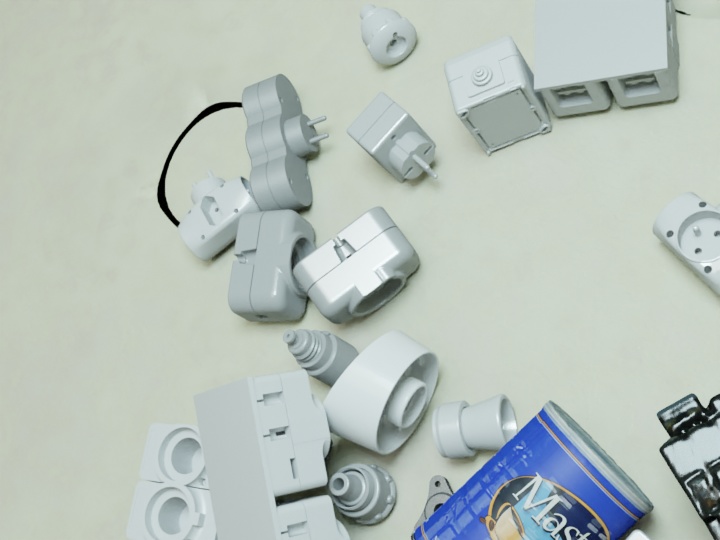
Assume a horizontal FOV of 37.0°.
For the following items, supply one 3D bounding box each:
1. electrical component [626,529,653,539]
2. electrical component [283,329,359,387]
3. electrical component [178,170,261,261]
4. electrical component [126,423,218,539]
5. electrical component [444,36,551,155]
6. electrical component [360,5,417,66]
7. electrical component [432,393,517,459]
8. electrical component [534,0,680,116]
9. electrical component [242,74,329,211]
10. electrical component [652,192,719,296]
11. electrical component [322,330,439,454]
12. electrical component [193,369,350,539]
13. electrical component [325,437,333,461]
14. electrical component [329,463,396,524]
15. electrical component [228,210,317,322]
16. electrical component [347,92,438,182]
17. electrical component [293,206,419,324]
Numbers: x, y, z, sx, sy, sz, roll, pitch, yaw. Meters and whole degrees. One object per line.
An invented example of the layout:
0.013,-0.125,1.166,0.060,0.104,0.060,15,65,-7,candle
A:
0.199,0.240,0.732,0.100,0.048,0.099,41,92,33,electrical component
-0.035,0.070,0.903,0.040,0.078,0.040,-21,53,31,electrical component
-0.136,-0.061,1.020,0.077,0.043,0.079,-38,59,10,electrical component
-0.145,0.211,0.911,0.089,0.062,0.150,2,72,27,electrical component
0.112,-0.151,0.896,0.062,0.096,0.061,-20,63,19,electrical component
0.020,-0.225,1.003,0.048,0.048,0.062,-40,52,9,electrical component
0.089,0.122,0.835,0.055,0.045,0.045,-12,66,23,electrical component
0.206,-0.228,0.899,0.105,0.060,0.186,-5,69,25,electrical component
-0.063,-0.122,1.001,0.074,0.052,0.138,-18,64,21,electrical component
0.274,-0.030,0.799,0.079,0.044,0.077,-43,58,6,electrical component
0.017,0.095,0.854,0.064,0.099,0.099,25,84,26,electrical component
-0.067,0.178,0.838,0.105,0.060,0.186,-24,75,56,electrical component
-0.055,0.130,0.908,0.040,0.040,0.078,-39,59,9,electrical component
-0.003,0.174,0.852,0.048,0.062,0.048,-10,67,24,electrical component
-0.075,-0.004,0.961,0.059,0.054,0.095,-3,70,26,electrical component
0.039,-0.105,0.934,0.047,0.066,0.077,-48,58,4,electrical component
0.000,0.000,0.914,0.095,0.053,0.059,-37,71,2,electrical component
